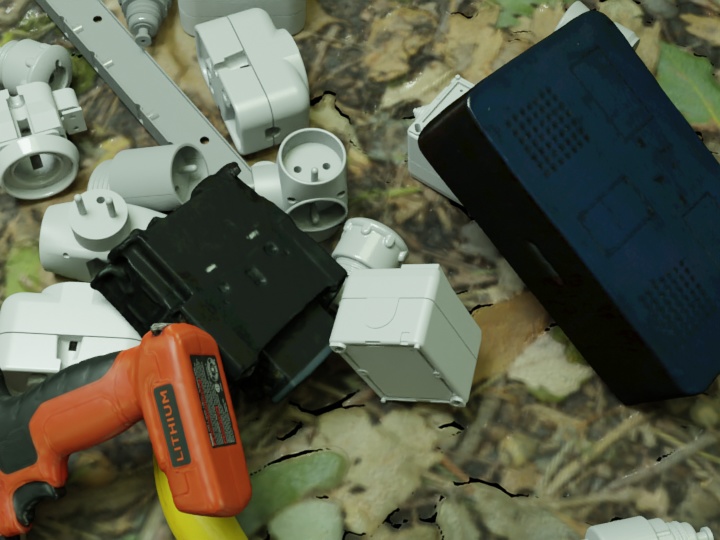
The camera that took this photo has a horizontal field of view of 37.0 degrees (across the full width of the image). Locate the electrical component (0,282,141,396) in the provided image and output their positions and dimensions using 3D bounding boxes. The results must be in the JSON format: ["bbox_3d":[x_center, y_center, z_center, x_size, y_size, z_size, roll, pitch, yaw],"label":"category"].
[{"bbox_3d":[-0.174,0.046,0.666,0.095,0.053,0.059,3,62,-2],"label":"electrical component"}]

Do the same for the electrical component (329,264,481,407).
[{"bbox_3d":[0.033,0.042,0.664,0.062,0.096,0.061,-1,58,29],"label":"electrical component"}]

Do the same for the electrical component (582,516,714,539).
[{"bbox_3d":[0.170,0.165,0.634,0.078,0.040,0.040,-10,63,-9],"label":"electrical component"}]

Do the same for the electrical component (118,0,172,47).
[{"bbox_3d":[-0.161,-0.202,0.805,0.040,0.040,0.078,-2,62,-5],"label":"electrical component"}]

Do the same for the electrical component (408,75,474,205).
[{"bbox_3d":[0.077,-0.084,0.751,0.096,0.061,0.061,32,66,20],"label":"electrical component"}]

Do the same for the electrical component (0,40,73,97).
[{"bbox_3d":[-0.241,-0.144,0.768,0.062,0.048,0.048,21,63,15],"label":"electrical component"}]

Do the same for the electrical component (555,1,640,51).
[{"bbox_3d":[0.176,-0.169,0.808,0.055,0.045,0.045,34,65,13],"label":"electrical component"}]

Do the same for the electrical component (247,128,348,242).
[{"bbox_3d":[-0.050,-0.052,0.713,0.079,0.077,0.044,-7,63,-7],"label":"electrical component"}]

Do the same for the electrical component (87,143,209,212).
[{"bbox_3d":[-0.147,-0.060,0.722,0.081,0.043,0.043,-2,58,27],"label":"electrical component"}]

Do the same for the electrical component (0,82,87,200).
[{"bbox_3d":[-0.224,-0.086,0.730,0.078,0.058,0.057,-18,62,-13],"label":"electrical component"}]

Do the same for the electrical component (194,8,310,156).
[{"bbox_3d":[-0.074,-0.136,0.769,0.059,0.053,0.095,-20,65,-14],"label":"electrical component"}]

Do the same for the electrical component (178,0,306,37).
[{"bbox_3d":[-0.089,-0.214,0.806,0.095,0.059,0.053,-2,62,-5],"label":"electrical component"}]

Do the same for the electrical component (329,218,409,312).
[{"bbox_3d":[0.000,0.000,0.708,0.048,0.048,0.062,26,71,10],"label":"electrical component"}]

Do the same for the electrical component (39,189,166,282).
[{"bbox_3d":[-0.165,-0.026,0.690,0.077,0.079,0.043,5,62,-1],"label":"electrical component"}]
